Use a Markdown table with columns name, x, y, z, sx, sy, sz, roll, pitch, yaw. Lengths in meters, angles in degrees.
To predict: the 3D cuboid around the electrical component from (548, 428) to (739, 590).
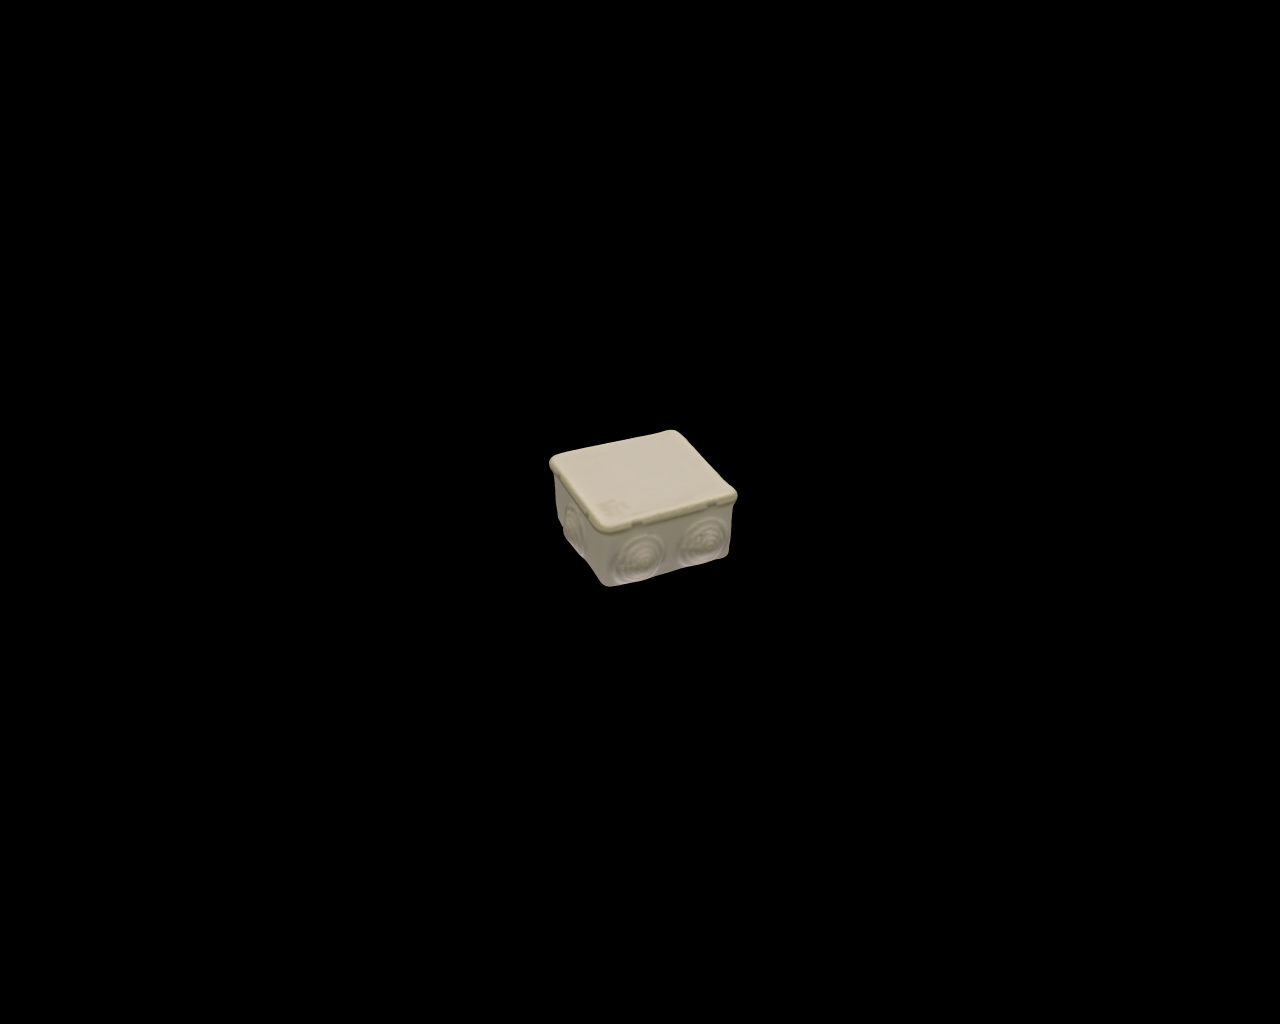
| name | x | y | z | sx | sy | sz | roll | pitch | yaw |
| --- | --- | --- | --- | --- | --- | --- | --- | --- | --- |
| electrical component | 0.001 | -0.003 | 0.650 | 0.100 | 0.048 | 0.100 | -14 | 36 | -20 |
